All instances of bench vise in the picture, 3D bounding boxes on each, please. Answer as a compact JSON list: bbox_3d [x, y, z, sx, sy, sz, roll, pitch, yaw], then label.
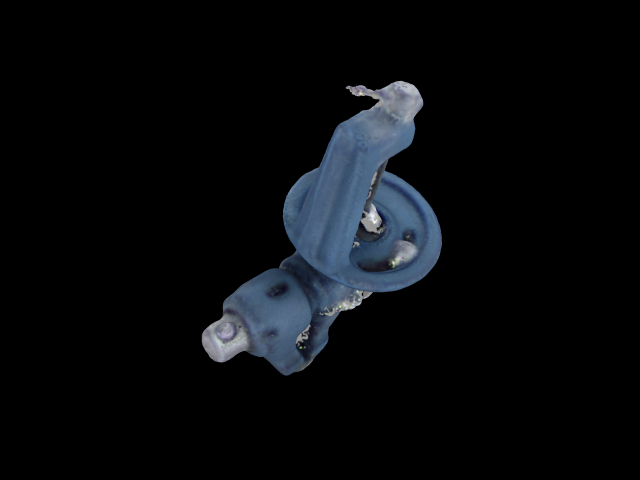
[{"bbox_3d":[0.014,0.007,0.397,0.121,0.220,0.208,27,65,14],"label":"bench vise"}]
